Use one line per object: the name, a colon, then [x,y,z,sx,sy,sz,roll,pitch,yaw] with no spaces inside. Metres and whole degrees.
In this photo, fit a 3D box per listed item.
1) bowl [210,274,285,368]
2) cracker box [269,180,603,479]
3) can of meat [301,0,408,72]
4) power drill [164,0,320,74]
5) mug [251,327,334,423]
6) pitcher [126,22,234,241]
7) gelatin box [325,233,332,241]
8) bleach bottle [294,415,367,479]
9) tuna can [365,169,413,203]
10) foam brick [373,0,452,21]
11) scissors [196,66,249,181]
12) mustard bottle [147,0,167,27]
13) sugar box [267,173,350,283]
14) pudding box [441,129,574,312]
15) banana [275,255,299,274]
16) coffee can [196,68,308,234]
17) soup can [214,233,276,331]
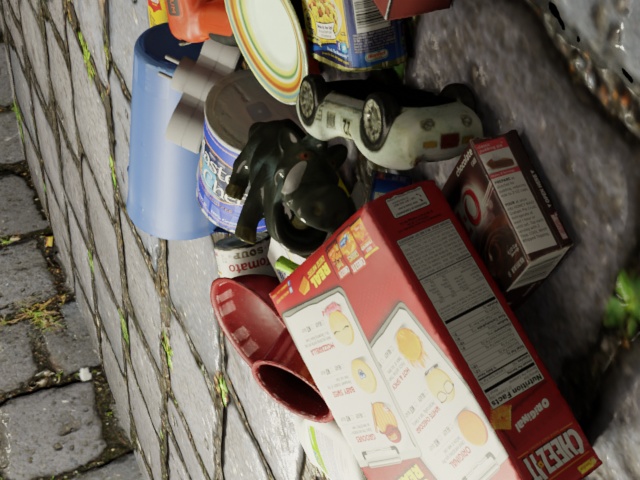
bowl: [-0.047,0.093,1.160,0.162,0.055,0.162,37,150,26]
cracker box: [0.069,0.089,0.722,0.214,0.072,0.164,60,146,10]
can of meat: [0.023,-0.178,0.804,0.102,0.057,0.084,-140,37,-59]
power drill: [-0.075,-0.231,0.965,0.188,0.057,0.184,29,135,44]
mug: [-0.006,0.123,1.040,0.093,0.081,0.117,26,150,17]
pitcher: [-0.152,-0.122,1.244,0.145,0.149,0.243,-101,14,-46]
gelatin box: [0.027,0.042,0.942,0.089,0.030,0.073,33,145,15]
bleach bottle: [0.024,0.203,1.086,0.251,0.068,0.102,-165,61,-70]
tuna can: [0.050,-0.010,0.833,0.086,0.034,0.086,11,-91,-87]
foam brick: [0.054,-0.195,0.710,0.051,0.053,0.078,104,145,-55]
scissors: [-0.074,-0.143,1.129,0.016,0.096,0.202,37,114,21]
mustard bottle: [-0.175,-0.290,1.253,0.096,0.058,0.192,-120,24,-45]
sugar box: [-0.007,0.001,1.039,0.093,0.048,0.176,63,161,24]
pudding box: [0.116,-0.006,0.707,0.114,0.039,0.090,114,136,-62]
banana: [0.026,0.087,0.933,0.070,0.037,0.197,13,138,42]
coffee can: [-0.067,-0.084,1.049,0.140,0.102,0.103,107,142,-57]
soup can: [-0.081,0.047,1.243,0.069,0.068,0.102,-157,55,-66]
